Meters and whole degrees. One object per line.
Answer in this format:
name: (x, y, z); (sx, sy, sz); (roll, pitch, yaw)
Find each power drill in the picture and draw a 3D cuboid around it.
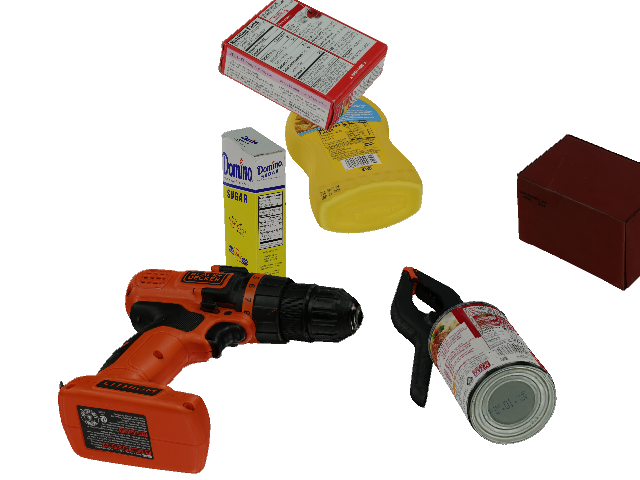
power drill: (-0.079, 0.081, 0.740); (0.185, 0.057, 0.187); (2, 27, 19)

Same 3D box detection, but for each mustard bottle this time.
mustard bottle: (0.019, -0.089, 0.981); (0.096, 0.058, 0.192); (-13, 45, -10)

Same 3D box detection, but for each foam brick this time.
foam brick: (0.161, -0.018, 0.626); (0.051, 0.053, 0.078); (-36, 46, -26)

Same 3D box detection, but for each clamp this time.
clamp: (0.131, 0.094, 1.083); (0.120, 0.171, 0.039); (0, -44, -16)

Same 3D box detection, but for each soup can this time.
soup can: (0.127, 0.097, 0.797); (0.068, 0.068, 0.102); (0, 22, -11)

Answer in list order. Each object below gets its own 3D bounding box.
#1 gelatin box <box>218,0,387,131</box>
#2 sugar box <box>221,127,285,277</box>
gelatin box: (-0.012, -0.120, 0.711); (0.089, 0.030, 0.073); (29, 51, 14)
sugar box: (-0.076, -0.031, 1.216); (0.048, 0.176, 0.093); (-15, 28, -25)
